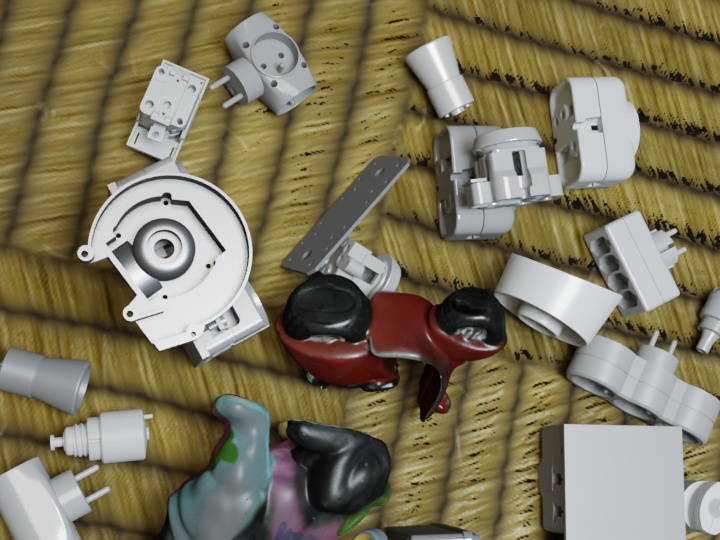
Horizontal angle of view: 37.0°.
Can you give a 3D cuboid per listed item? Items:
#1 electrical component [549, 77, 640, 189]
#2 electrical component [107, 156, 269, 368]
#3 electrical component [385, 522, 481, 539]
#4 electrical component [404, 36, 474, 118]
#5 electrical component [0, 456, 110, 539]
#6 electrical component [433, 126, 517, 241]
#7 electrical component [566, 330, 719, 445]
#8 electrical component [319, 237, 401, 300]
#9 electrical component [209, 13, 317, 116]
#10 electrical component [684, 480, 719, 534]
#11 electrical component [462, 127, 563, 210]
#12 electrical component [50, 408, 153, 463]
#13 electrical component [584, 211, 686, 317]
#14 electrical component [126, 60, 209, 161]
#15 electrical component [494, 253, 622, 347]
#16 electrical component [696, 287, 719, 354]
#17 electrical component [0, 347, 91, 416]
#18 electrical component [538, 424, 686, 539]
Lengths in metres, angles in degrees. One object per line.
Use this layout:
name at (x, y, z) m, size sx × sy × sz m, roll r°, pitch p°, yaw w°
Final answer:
electrical component at (0.212, -0.123, 0.967) m, size 0.059 × 0.054 × 0.095 m, roll -4°, pitch 81°, yaw -13°
electrical component at (-0.136, -0.006, 0.852) m, size 0.062 × 0.089 × 0.150 m, roll -29°, pitch 88°, yaw -15°
electrical component at (0.056, 0.256, 0.841) m, size 0.056 × 0.108 × 0.108 m, roll 0°, pitch 80°, yaw -10°
electrical component at (0.073, -0.168, 0.952) m, size 0.044 × 0.044 × 0.065 m, roll -27°, pitch 93°, yaw -15°
electrical component at (-0.232, 0.178, 0.823) m, size 0.079 × 0.043 × 0.077 m, roll -27°, pitch 87°, yaw -15°
electrical component at (0.102, -0.075, 0.935) m, size 0.059 × 0.054 × 0.095 m, roll -2°, pitch 81°, yaw -13°
electrical component at (0.254, 0.090, 0.941) m, size 0.138 × 0.052 × 0.073 m, roll 29°, pitch 76°, yaw -7°
electrical component at (0.000, 0.000, 0.898) m, size 0.055 × 0.066 × 0.048 m, roll 31°, pitch 92°, yaw -27°
electrical component at (-0.090, -0.166, 0.911) m, size 0.079 × 0.044 × 0.077 m, roll -36°, pitch 90°, yaw -20°
electrical component at (0.288, 0.201, 0.915) m, size 0.043 × 0.081 × 0.043 m, roll 2°, pitch 80°, yaw -12°
electrical component at (0.123, -0.083, 0.882) m, size 0.078 × 0.058 × 0.057 m, roll -7°, pitch 85°, yaw -13°
electrical component at (-0.201, 0.131, 0.840) m, size 0.078 × 0.040 × 0.040 m, roll -4°, pitch 81°, yaw -13°
electrical component at (0.257, -0.012, 0.962) m, size 0.076 × 0.047 × 0.083 m, roll -25°, pitch 87°, yaw -16°
electrical component at (-0.157, -0.133, 0.883) m, size 0.042 × 0.064 × 0.081 m, roll 22°, pitch 76°, yaw -9°
electrical component at (0.166, 0.021, 0.912) m, size 0.099 × 0.099 × 0.064 m, roll 32°, pitch 82°, yaw -6°
electrical component at (0.323, 0.047, 0.973) m, size 0.035 × 0.035 × 0.061 m, roll 33°, pitch 79°, yaw -5°
electrical component at (-0.248, 0.084, 0.838) m, size 0.065 × 0.044 × 0.044 m, roll 16°, pitch 78°, yaw -5°
electrical component at (0.211, 0.225, 0.904) m, size 0.105 × 0.060 × 0.186 m, roll 3°, pitch 80°, yaw -12°
